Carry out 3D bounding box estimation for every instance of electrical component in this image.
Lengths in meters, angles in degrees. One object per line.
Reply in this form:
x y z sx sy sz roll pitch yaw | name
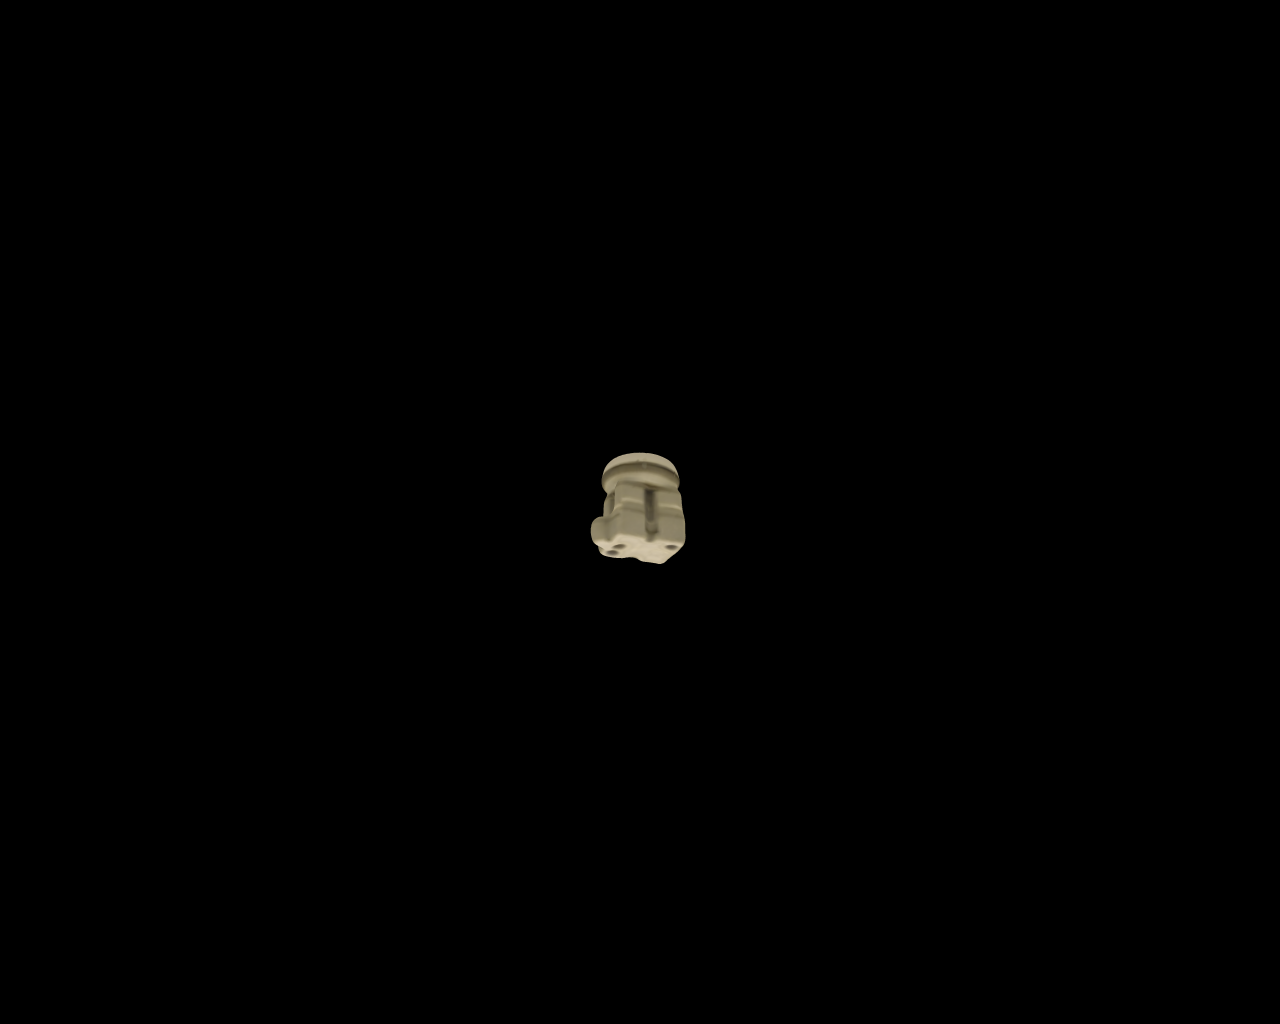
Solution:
0.001 -0.003 0.650 0.066 0.055 0.048 10 -28 -20 | electrical component
